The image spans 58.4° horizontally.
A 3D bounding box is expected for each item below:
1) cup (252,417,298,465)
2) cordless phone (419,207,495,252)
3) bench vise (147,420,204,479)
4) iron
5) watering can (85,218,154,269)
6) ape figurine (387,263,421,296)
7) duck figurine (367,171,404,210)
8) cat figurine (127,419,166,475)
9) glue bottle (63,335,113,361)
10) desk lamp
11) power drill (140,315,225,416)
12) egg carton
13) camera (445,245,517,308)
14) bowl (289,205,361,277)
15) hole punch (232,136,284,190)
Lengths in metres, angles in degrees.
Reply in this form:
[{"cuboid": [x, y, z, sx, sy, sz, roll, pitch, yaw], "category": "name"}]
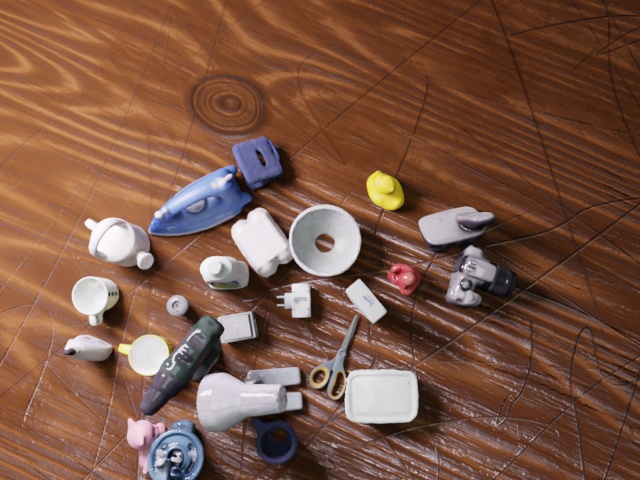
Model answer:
[{"cuboid": [-0.104, 0.435, 1.278, 0.117, 0.095, 0.092, 42, 85, 4], "category": "cup"}, {"cuboid": [0.309, -0.034, 1.292, 0.147, 0.185, 0.094, -17, 83, -2], "category": "cordless phone"}, {"cuboid": [-0.298, 0.501, 1.206, 0.121, 0.219, 0.207, -17, 83, -2], "category": "bench vise"}, {"cuboid": [-0.294, -0.083, 1.314, 0.258, 0.141, 0.118, -28, 84, -4], "category": "iron"}, {"cuboid": [-0.448, 0.004, 1.276, 0.173, 0.194, 0.101, 11, 83, 1], "category": "watering can"}, {"cuboid": [0.200, 0.090, 1.323, 0.076, 0.092, 0.078, -6, 83, -1], "category": "ape figurine"}, {"cuboid": [0.158, -0.121, 1.351, 0.077, 0.086, 0.104, -40, 85, -5], "category": "duck figurine"}, {"cuboid": [-0.385, 0.451, 1.262, 0.067, 0.118, 0.128, -7, 83, -1], "category": "cat figurine"}, {"cuboid": [-0.521, 0.240, 1.258, 0.078, 0.173, 0.037, 24, 84, 3], "category": "glue bottle"}, {"cuboid": [-0.144, 0.335, 1.230, 0.203, 0.213, 0.118, -6, 83, -1], "category": "desk lamp"}, {"cuboid": [-0.284, 0.267, 1.239, 0.075, 0.208, 0.230, 34, 84, 4], "category": "power drill"}, {"cuboid": [-0.135, 0.006, 1.341, 0.107, 0.069, 0.150, -37, 85, -4], "category": "egg carton"}, {"cuboid": [0.377, 0.096, 1.320, 0.137, 0.101, 0.143, 20, 83, 2], "category": "camera"}, {"cuboid": [0.012, 0.005, 1.340, 0.167, 0.075, 0.167, 0, 83, 0], "category": "bowl"}, {"cuboid": [-0.145, -0.188, 1.354, 0.101, 0.091, 0.108, -26, 84, -3], "category": "hole punch"}]
